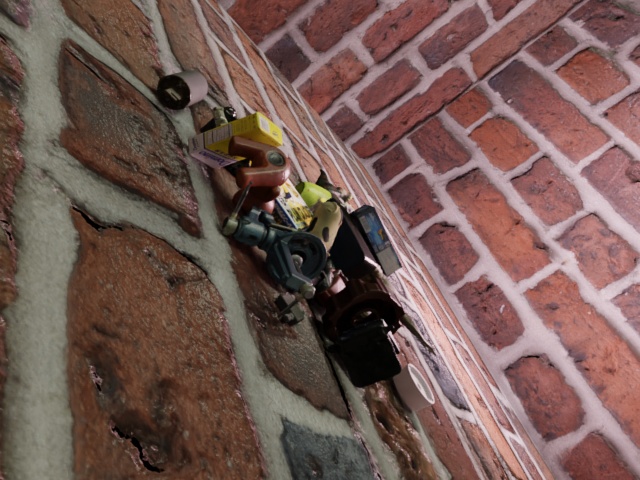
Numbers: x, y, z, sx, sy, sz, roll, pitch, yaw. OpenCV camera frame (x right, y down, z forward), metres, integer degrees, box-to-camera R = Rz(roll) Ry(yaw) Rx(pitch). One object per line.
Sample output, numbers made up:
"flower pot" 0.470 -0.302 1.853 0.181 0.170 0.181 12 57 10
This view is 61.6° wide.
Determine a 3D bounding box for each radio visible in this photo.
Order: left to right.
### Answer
"radio" 0.042 0.011 1.416 0.073 0.131 0.230 38 20 -49

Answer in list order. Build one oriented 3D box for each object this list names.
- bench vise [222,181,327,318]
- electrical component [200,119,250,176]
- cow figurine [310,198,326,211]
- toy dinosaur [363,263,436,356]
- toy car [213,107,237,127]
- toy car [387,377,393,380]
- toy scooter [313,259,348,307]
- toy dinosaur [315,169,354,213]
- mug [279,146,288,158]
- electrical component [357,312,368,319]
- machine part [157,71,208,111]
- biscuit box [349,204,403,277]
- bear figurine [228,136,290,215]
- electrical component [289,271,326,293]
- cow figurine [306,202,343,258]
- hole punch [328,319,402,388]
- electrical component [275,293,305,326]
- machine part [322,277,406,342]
"bench vise" -0.071 0.026 1.003 0.223 0.129 0.241 34 15 -32
"electrical component" -0.223 -0.227 1.277 0.114 0.058 0.134 43 18 -44
"cow figurine" 0.030 -0.054 1.583 0.167 0.098 0.068 23 41 -41
"toy dinosaur" 0.151 0.133 1.465 0.198 0.105 0.472 44 6 -43
"toy car" -0.174 -0.231 1.220 0.201 0.056 0.073 32 33 -53
"toy car" 0.129 0.258 1.273 0.089 0.053 0.202 61 7 -16
"toy scooter" 0.036 0.125 1.250 0.135 0.075 0.184 60 12 -8
"toy dinosaur" 0.038 -0.122 1.789 0.405 0.131 0.192 55 12 32
"mug" -0.153 -0.240 1.517 0.107 0.081 0.110 23 37 -44
"electrical component" 0.108 0.188 1.390 0.102 0.045 0.078 44 18 -35
"machine part" -0.312 -0.344 1.227 0.079 0.079 0.243 50 15 -15
"biscuit box" 0.155 0.001 1.492 0.202 0.059 0.063 63 -11 -18
"bear figurine" -0.142 -0.111 1.115 0.132 0.196 0.120 1 59 -30
"electrical component" -0.053 0.069 1.123 0.119 0.047 0.075 -12 60 -42
"cow figurine" -0.003 -0.004 1.255 0.086 0.195 0.127 21 -24 6
"hole punch" 0.102 0.225 1.116 0.092 0.142 0.115 -54 121 -74
"electrical component" -0.059 0.130 1.024 0.063 0.021 0.094 56 15 9
"machine part" 0.091 0.160 1.151 0.179 0.179 0.056 44 14 -35
